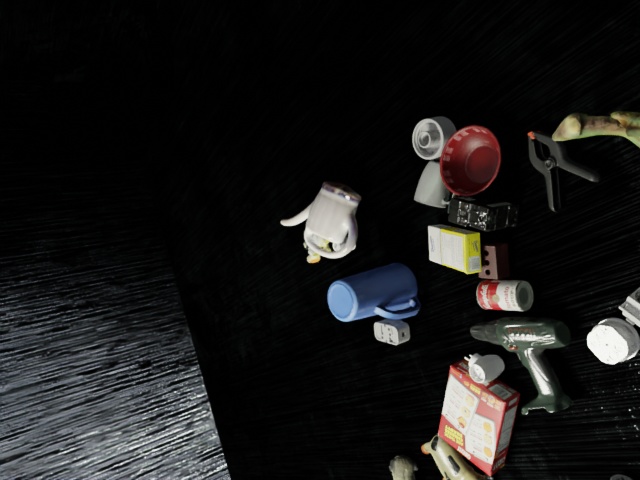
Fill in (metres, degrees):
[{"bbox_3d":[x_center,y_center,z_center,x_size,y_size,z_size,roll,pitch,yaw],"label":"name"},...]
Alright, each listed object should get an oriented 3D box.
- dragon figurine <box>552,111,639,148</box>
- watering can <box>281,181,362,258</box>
[{"bbox_3d":[0.553,-0.148,0.764,0.413,0.243,0.121,22,111,52],"label":"dragon figurine"},{"bbox_3d":[0.005,-0.080,1.585,0.351,0.103,0.223,30,98,47],"label":"watering can"}]
